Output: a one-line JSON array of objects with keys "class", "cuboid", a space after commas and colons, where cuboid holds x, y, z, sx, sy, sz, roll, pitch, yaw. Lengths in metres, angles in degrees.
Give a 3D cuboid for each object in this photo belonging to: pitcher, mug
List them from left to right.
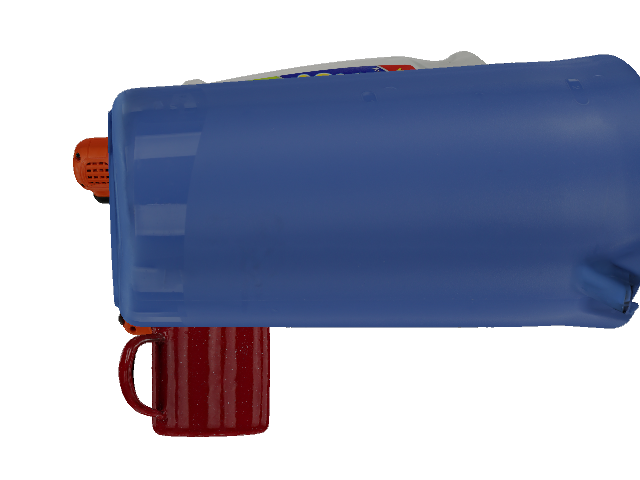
[{"class": "mug", "cuboid": [-0.086, 0.093, 0.738, 0.117, 0.081, 0.093, 5, -9, -41]}, {"class": "pitcher", "cuboid": [0.023, -0.025, 0.510, 0.242, 0.145, 0.149, -2, -7, -10]}]

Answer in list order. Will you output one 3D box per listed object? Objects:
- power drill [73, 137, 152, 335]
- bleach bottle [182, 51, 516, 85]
[{"class": "power drill", "cuboid": [-0.116, -0.007, 0.942, 0.184, 0.188, 0.057, 1, 26, 5]}, {"class": "bleach bottle", "cuboid": [0.031, -0.095, 0.788, 0.250, 0.102, 0.068, -16, -30, -12]}]
